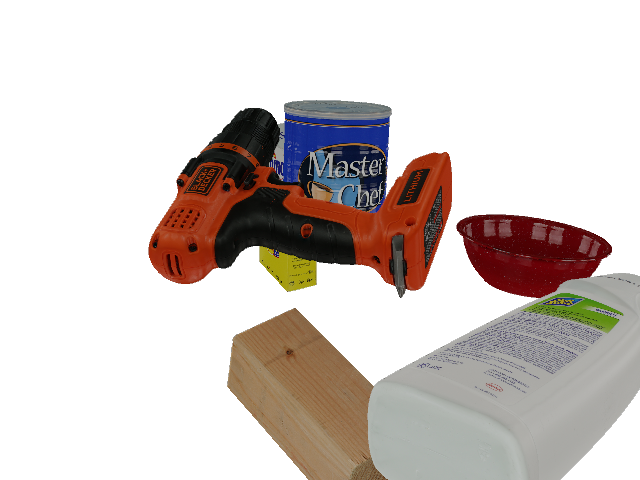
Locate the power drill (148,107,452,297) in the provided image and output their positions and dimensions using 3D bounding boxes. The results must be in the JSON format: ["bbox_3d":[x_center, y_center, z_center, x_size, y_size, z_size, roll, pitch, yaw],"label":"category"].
[{"bbox_3d":[-0.006,-0.031,0.745,0.188,0.057,0.184,5,41,18],"label":"power drill"}]

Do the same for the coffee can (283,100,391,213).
[{"bbox_3d":[0.014,-0.060,1.031,0.103,0.140,0.103,2,13,-1],"label":"coffee can"}]

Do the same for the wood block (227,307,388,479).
[{"bbox_3d":[-0.002,0.180,1.148,0.090,0.090,0.206,-23,51,-32],"label":"wood block"}]

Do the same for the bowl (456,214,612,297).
[{"bbox_3d":[0.220,0.020,1.122,0.162,0.055,0.162,5,17,-2],"label":"bowl"}]

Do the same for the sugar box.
[{"bbox_3d":[-0.040,-0.039,1.246,0.048,0.176,0.093,-13,27,-22],"label":"sugar box"}]

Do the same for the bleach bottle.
[{"bbox_3d":[0.142,0.072,0.612,0.103,0.068,0.250,18,29,40],"label":"bleach bottle"}]
